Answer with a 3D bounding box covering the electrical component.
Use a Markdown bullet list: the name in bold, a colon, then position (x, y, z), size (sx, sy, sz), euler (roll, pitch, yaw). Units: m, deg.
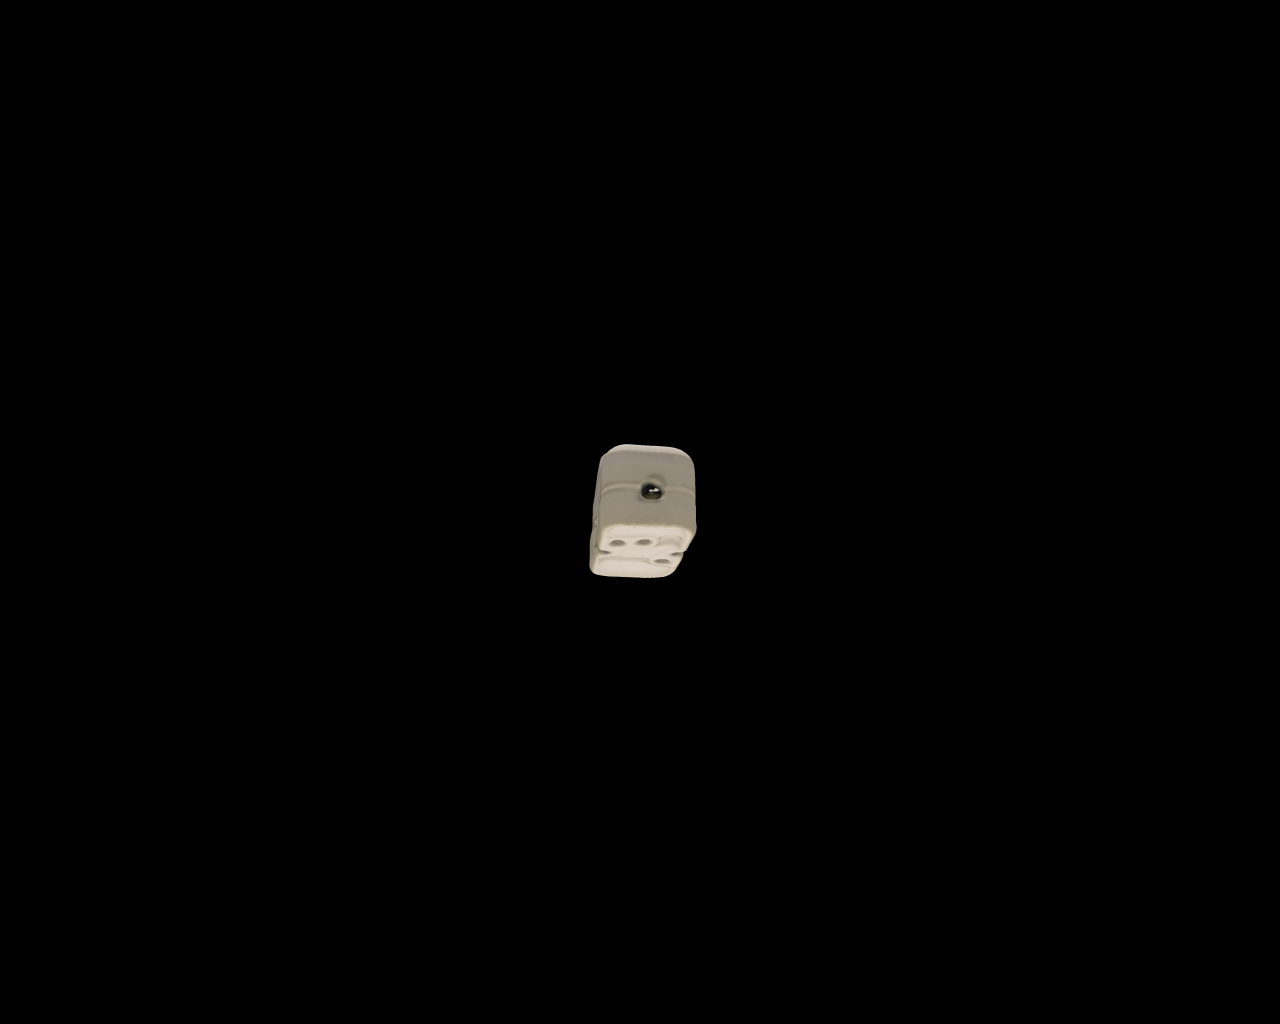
- **electrical component**: position (0.001, -0.003, 0.650), size (0.054, 0.059, 0.095), euler (3, -22, -7)
